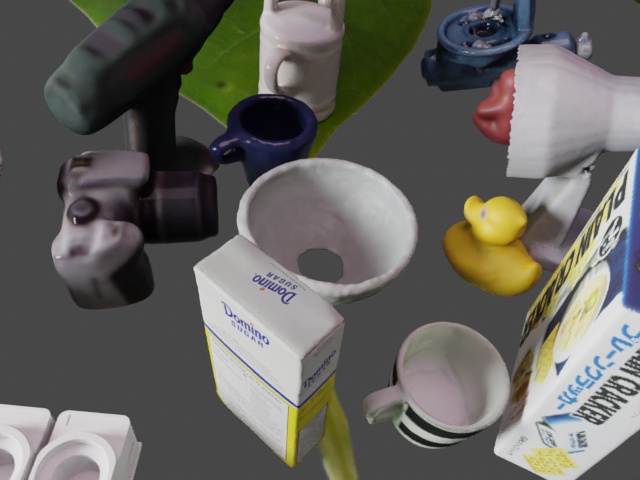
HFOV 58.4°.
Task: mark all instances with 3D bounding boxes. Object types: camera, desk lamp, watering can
[{"bbox_3d":[-0.163,-0.024,0.528,0.137,0.101,0.143,-3,50,-10],"label":"camera"},{"bbox_3d":[0.257,-0.072,0.553,0.203,0.213,0.118,16,49,6],"label":"desk lamp"},{"bbox_3d":[-0.021,-0.248,0.680,0.101,0.194,0.173,5,49,-3],"label":"watering can"}]

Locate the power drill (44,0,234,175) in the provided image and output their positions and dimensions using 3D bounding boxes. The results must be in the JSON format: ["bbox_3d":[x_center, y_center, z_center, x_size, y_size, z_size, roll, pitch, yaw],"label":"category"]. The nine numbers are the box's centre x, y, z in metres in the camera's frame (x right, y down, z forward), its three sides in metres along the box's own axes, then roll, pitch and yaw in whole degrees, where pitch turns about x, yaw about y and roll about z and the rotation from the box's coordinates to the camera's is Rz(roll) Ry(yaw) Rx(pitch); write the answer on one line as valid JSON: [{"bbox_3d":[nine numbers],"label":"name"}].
[{"bbox_3d":[-0.152,-0.145,0.563,0.075,0.208,0.230,28,51,17],"label":"power drill"}]

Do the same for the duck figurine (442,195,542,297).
[{"bbox_3d":[0.177,-0.001,0.565,0.078,0.086,0.104,-32,60,-30],"label":"duck figurine"}]

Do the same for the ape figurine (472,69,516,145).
[{"bbox_3d":[0.234,-0.173,0.718,0.078,0.092,0.076,-7,50,-13],"label":"ape figurine"}]

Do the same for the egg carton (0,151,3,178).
[{"bbox_3d":[-0.397,-0.075,0.560,0.151,0.069,0.107,-25,57,-26],"label":"egg carton"}]

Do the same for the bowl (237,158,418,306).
[{"bbox_3d":[0.005,0.002,0.546,0.167,0.075,0.167,4,49,-4],"label":"bowl"}]

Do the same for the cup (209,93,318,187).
[{"bbox_3d":[-0.061,-0.087,0.600,0.118,0.095,0.091,-29,59,-29],"label":"cup"}]

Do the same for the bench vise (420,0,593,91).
[{"bbox_3d":[0.250,-0.287,0.735,0.207,0.220,0.121,-6,50,-12],"label":"bench vise"}]
